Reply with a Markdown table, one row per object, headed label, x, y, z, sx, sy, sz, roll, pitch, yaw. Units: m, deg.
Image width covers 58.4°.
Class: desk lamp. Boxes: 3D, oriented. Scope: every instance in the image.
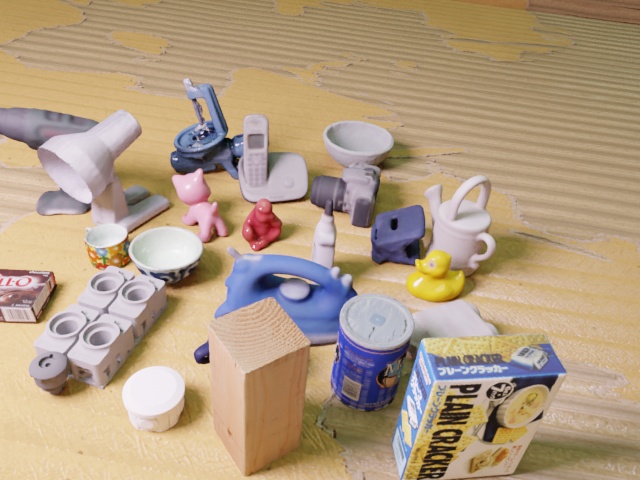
| label | x | y | z | sx | sy | sz | roll | pitch | yaw |
| --- | --- | --- | --- | --- | --- | --- | --- | --- | --- |
| desk lamp | -0.392 | -0.121 | 1.052 | 0.117 | 0.214 | 0.204 | 24 | 41 | 22 |

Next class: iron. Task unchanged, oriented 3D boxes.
| label | x | y | z | sx | sy | sz | roll | pitch | yaw |
| --- | --- | --- | --- | --- | --- | --- | --- | --- | --- |
| iron | -0.032 | 0.080 | 0.909 | 0.258 | 0.141 | 0.118 | 6 | 38 | 0 |

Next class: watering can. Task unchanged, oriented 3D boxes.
| label | x | y | z | sx | sy | sz | roll | pitch | yaw |
| --- | --- | --- | --- | --- | --- | --- | --- | --- | --- |
| watering can | 0.257 | -0.037 | 1.059 | 0.172 | 0.194 | 0.101 | 27 | 43 | 25 |

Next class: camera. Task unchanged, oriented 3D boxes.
| label | x | y | z | sx | sy | sz | roll | pitch | yaw |
| --- | --- | --- | --- | --- | --- | --- | --- | --- | --- |
| camera | 0.054 | -0.111 | 1.199 | 0.136 | 0.101 | 0.143 | 10 | 38 | 4 |

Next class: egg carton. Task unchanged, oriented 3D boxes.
| label | x | y | z | sx | sy | sz | roll | pitch | yaw |
| --- | --- | --- | --- | --- | --- | --- | --- | --- | --- |
| egg carton | 0.205 | 0.155 | 0.908 | 0.151 | 0.069 | 0.107 | -13 | 42 | -23 |

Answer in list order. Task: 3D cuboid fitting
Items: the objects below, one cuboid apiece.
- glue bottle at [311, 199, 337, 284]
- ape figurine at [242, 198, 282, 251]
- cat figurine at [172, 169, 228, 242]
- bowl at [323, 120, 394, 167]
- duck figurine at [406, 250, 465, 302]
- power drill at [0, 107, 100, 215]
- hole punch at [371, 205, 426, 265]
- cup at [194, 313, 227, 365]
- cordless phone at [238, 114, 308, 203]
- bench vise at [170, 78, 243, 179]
| label | x | y | z | sx | sy | sz | roll | pitch | yaw |
| --- | --- | --- | --- | --- | --- | --- | --- | --- | --- |
| glue bottle | 0.009 | 0.004 | 0.987 | 0.037 | 0.173 | 0.078 | 1 | 38 | -7 |
| ape figurine | -0.110 | -0.037 | 1.086 | 0.078 | 0.092 | 0.076 | -1 | 38 | -9 |
| cat figurine | -0.230 | -0.077 | 1.098 | 0.067 | 0.118 | 0.127 | -24 | 47 | -33 |
| bowl | 0.088 | -0.215 | 1.357 | 0.167 | 0.075 | 0.167 | 4 | 38 | -3 |
| duck figurine | 0.211 | 0.057 | 1.020 | 0.104 | 0.086 | 0.077 | 2 | 38 | -6 |
| power drill | -0.504 | -0.151 | 1.078 | 0.230 | 0.208 | 0.075 | -4 | 39 | -13 |
| hole punch | 0.148 | -0.014 | 1.097 | 0.101 | 0.091 | 0.108 | 7 | 38 | 1 |
| cup | -0.123 | 0.167 | 0.821 | 0.118 | 0.095 | 0.091 | -20 | 45 | -30 |
| cordless phone | -0.096 | -0.171 | 1.185 | 0.148 | 0.185 | 0.094 | -7 | 40 | -16 |
| bench vise | -0.219 | -0.243 | 1.230 | 0.208 | 0.220 | 0.121 | -12 | 41 | -22 |
